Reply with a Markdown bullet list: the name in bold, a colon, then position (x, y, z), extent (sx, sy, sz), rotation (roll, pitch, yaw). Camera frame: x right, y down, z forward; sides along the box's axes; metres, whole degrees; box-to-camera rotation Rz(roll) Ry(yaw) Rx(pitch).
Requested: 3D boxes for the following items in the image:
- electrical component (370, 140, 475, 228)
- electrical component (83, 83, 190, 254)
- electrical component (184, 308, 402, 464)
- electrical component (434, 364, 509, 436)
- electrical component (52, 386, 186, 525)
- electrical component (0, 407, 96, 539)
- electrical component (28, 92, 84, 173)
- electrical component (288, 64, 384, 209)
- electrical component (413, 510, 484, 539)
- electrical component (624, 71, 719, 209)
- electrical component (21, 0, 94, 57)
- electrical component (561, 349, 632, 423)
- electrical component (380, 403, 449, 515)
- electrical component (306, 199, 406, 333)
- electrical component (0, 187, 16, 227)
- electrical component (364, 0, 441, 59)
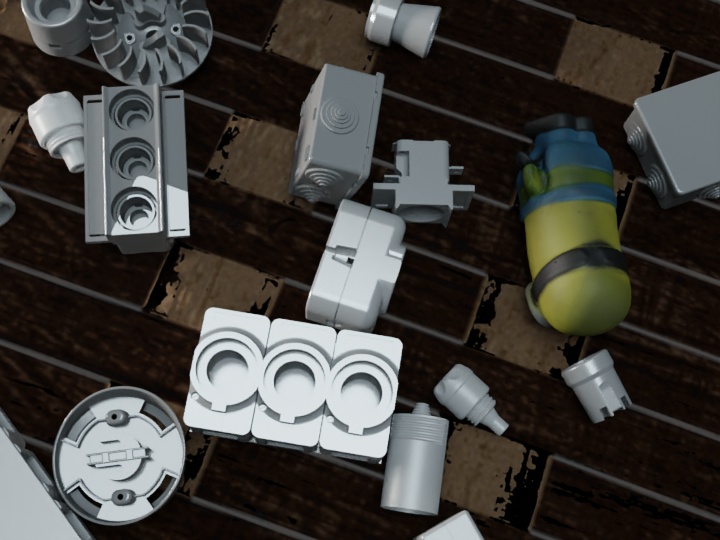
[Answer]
- **electrical component**: position (0.050, -0.071, 0.873), extent (0.081, 0.042, 0.063), rotation (1, 71, -3)
- **electrical component**: position (-0.175, -0.078, 0.852), extent (0.079, 0.063, 0.121), rotation (-4, 74, -4)
- **electrical component**: position (-0.049, 0.088, 0.812), extent (0.150, 0.061, 0.089), rotation (10, 74, 0)
- **electrical component**: position (0.088, 0.103, 0.829), extent (0.061, 0.035, 0.035), rotation (42, 77, 6)
- **electrical component**: position (-0.175, 0.138, 0.790), extent (0.099, 0.064, 0.099), rotation (1, 74, -3)
- **electrical component**: position (-0.268, 0.173, 0.777), extent (0.089, 0.061, 0.150), rotation (-37, 79, -12)
- **electrical component**: position (-0.238, -0.109, 0.869), extent (0.043, 0.043, 0.062), rotation (-26, 79, -9)
- **electrical component**: position (-0.021, -0.105, 0.850), extent (0.048, 0.100, 0.099), rotation (12, 73, -12)
- **electrical component**: position (0.052, 0.215, 0.779), extent (0.077, 0.065, 0.047), rotation (-28, 77, -10)
- **electrical component**: position (0.277, -0.106, 0.889), extent (0.100, 0.048, 0.099), rotation (-19, 76, -8)
- **electrical component**: position (-0.251, -0.213, 0.895), extent (0.055, 0.047, 0.055), rotation (1, 74, -3)
- **electrical component**: position (0.185, 0.091, 0.835), extent (0.040, 0.040, 0.046), rotation (-27, 84, -10)
- **electrical component**: position (0.042, 0.141, 0.811), extent (0.043, 0.043, 0.081), rotation (9, 74, 0)
- **electrical component**: position (0.000, 0.000, 0.843), extent (0.059, 0.053, 0.095), rotation (18, 74, 2)
- **electrical component**: position (-0.308, -0.067, 0.855), extent (0.044, 0.044, 0.065), rotation (-30, 73, -10)
- **electrical component**: position (0.036, -0.208, 0.909), extent (0.055, 0.045, 0.045), rotation (18, 74, 3)
